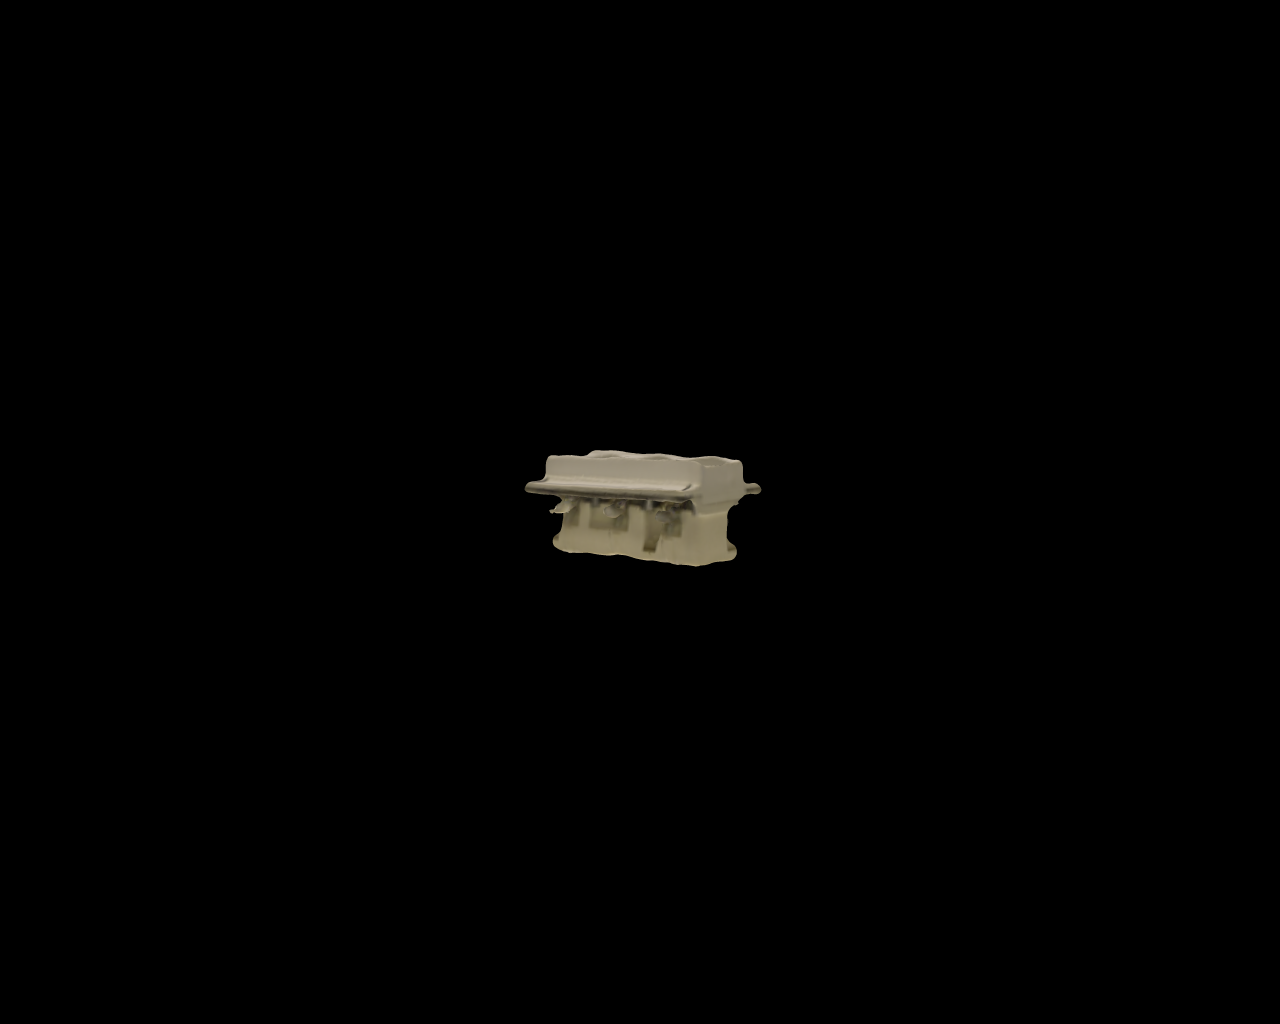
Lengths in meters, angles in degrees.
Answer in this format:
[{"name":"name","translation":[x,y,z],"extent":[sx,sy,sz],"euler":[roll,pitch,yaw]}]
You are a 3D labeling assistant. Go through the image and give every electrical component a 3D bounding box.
[{"name":"electrical component","translation":[0.001,-0.003,0.650],"extent":[0.121,0.063,0.079],"euler":[5,8,40]}]
